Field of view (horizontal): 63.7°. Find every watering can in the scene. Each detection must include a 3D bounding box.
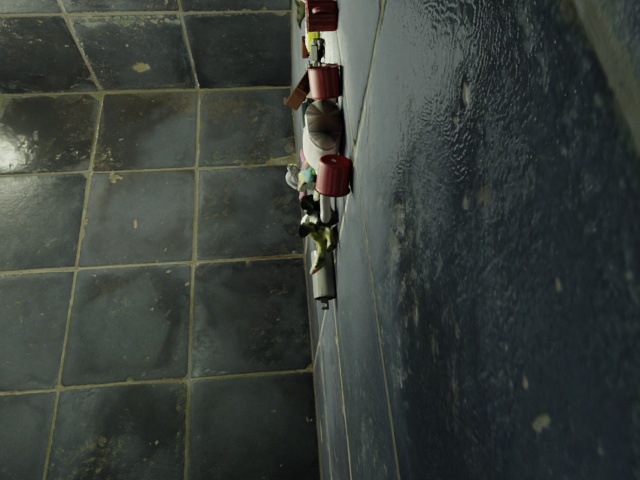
[{"bbox_3d":[0.010,-0.240,1.439,0.220,0.104,0.353,101,163,-69],"label":"watering can"}]

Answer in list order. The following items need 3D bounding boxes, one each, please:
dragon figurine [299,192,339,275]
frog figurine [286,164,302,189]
[{"bbox_3d":[0.005,-0.086,1.699,0.243,0.122,0.410,-3,-81,-87],"label":"dragon figurine"},{"bbox_3d":[-0.073,-0.273,2.268,0.159,0.137,0.123,28,-127,-77],"label":"frog figurine"}]
